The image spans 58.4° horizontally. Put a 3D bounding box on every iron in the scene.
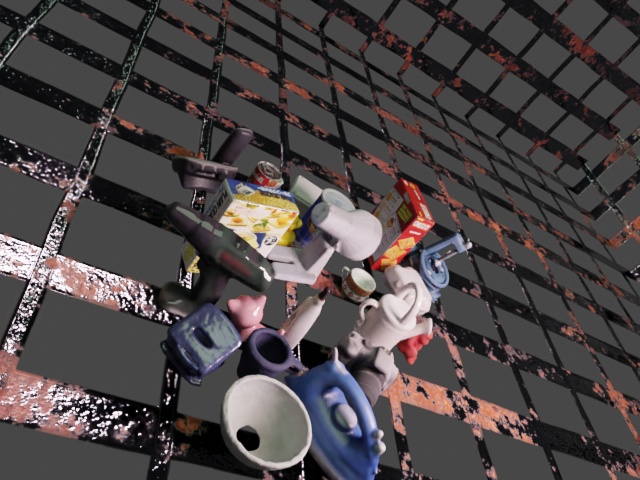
[{"bbox_3d":[0.048,0.327,1.034,0.119,0.141,0.258,-5,53,-49],"label":"iron"}]

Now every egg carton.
[{"bbox_3d":[0.231,0.134,1.535,0.108,0.069,0.150,10,42,-38],"label":"egg carton"}]

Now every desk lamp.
[{"bbox_3d":[0.012,0.005,1.332,0.204,0.213,0.117,11,41,-38],"label":"desk lamp"}]

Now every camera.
[{"bbox_3d":[0.088,0.274,1.181,0.143,0.100,0.137,39,32,-1],"label":"camera"}]

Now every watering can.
[{"bbox_3d":[0.176,0.174,1.309,0.173,0.193,0.100,13,40,-36],"label":"watering can"}]

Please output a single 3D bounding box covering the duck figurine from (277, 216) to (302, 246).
[{"bbox_3d":[-0.090,-0.036,1.398,0.105,0.086,0.077,8,43,-41],"label":"duck figurine"}]

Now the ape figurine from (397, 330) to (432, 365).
[{"bbox_3d":[0.235,0.242,1.380,0.078,0.092,0.076,-2,50,-47],"label":"ape figurine"}]

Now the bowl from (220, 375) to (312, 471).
[{"bbox_3d":[-0.102,0.315,0.956,0.168,0.074,0.167,27,34,-20],"label":"bowl"}]

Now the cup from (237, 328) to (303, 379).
[{"bbox_3d":[-0.099,0.228,1.050,0.118,0.095,0.091,30,33,-14],"label":"cup"}]

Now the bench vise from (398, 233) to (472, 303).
[{"bbox_3d":[0.300,0.040,1.581,0.207,0.219,0.122,43,32,6],"label":"bench vise"}]

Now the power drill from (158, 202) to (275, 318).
[{"bbox_3d":[-0.210,0.053,1.045,0.230,0.208,0.075,27,33,-19],"label":"power drill"}]

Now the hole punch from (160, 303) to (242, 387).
[{"bbox_3d":[-0.206,0.181,1.001,0.108,0.091,0.101,47,32,11],"label":"hole punch"}]

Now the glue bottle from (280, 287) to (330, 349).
[{"bbox_3d":[-0.029,0.150,1.146,0.037,0.173,0.078,31,32,-13],"label":"glue bottle"}]

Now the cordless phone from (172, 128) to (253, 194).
[{"bbox_3d":[-0.250,-0.205,1.349,0.148,0.185,0.094,3,47,-44],"label":"cordless phone"}]

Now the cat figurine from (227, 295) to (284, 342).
[{"bbox_3d":[-0.127,0.157,1.088,0.128,0.117,0.067,36,32,-6],"label":"cat figurine"}]
